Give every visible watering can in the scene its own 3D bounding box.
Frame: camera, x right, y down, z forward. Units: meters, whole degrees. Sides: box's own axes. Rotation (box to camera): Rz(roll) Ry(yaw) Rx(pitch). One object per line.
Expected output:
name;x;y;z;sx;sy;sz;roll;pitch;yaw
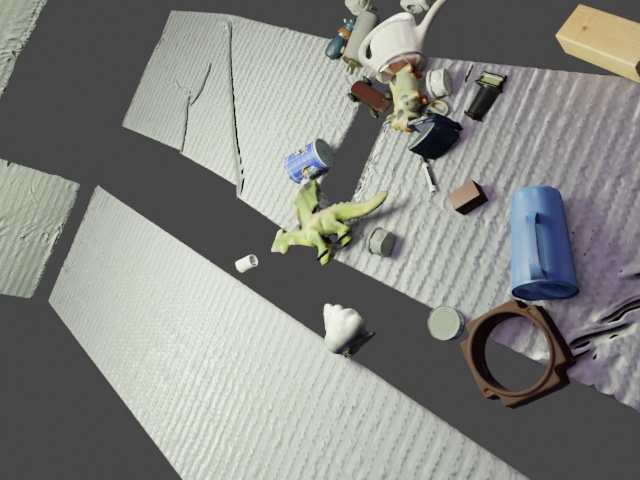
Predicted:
watering can;0.268;-0.612;1.572;0.344;0.103;0.228;-21;63;30

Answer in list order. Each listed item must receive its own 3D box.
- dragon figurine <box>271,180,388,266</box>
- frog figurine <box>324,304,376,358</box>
dragon figurine;0.005;-0.078;1.552;0.405;0.122;0.246;-45;66;20
frog figurine;0.055;0.237;1.434;0.162;0.123;0.134;51;129;27
